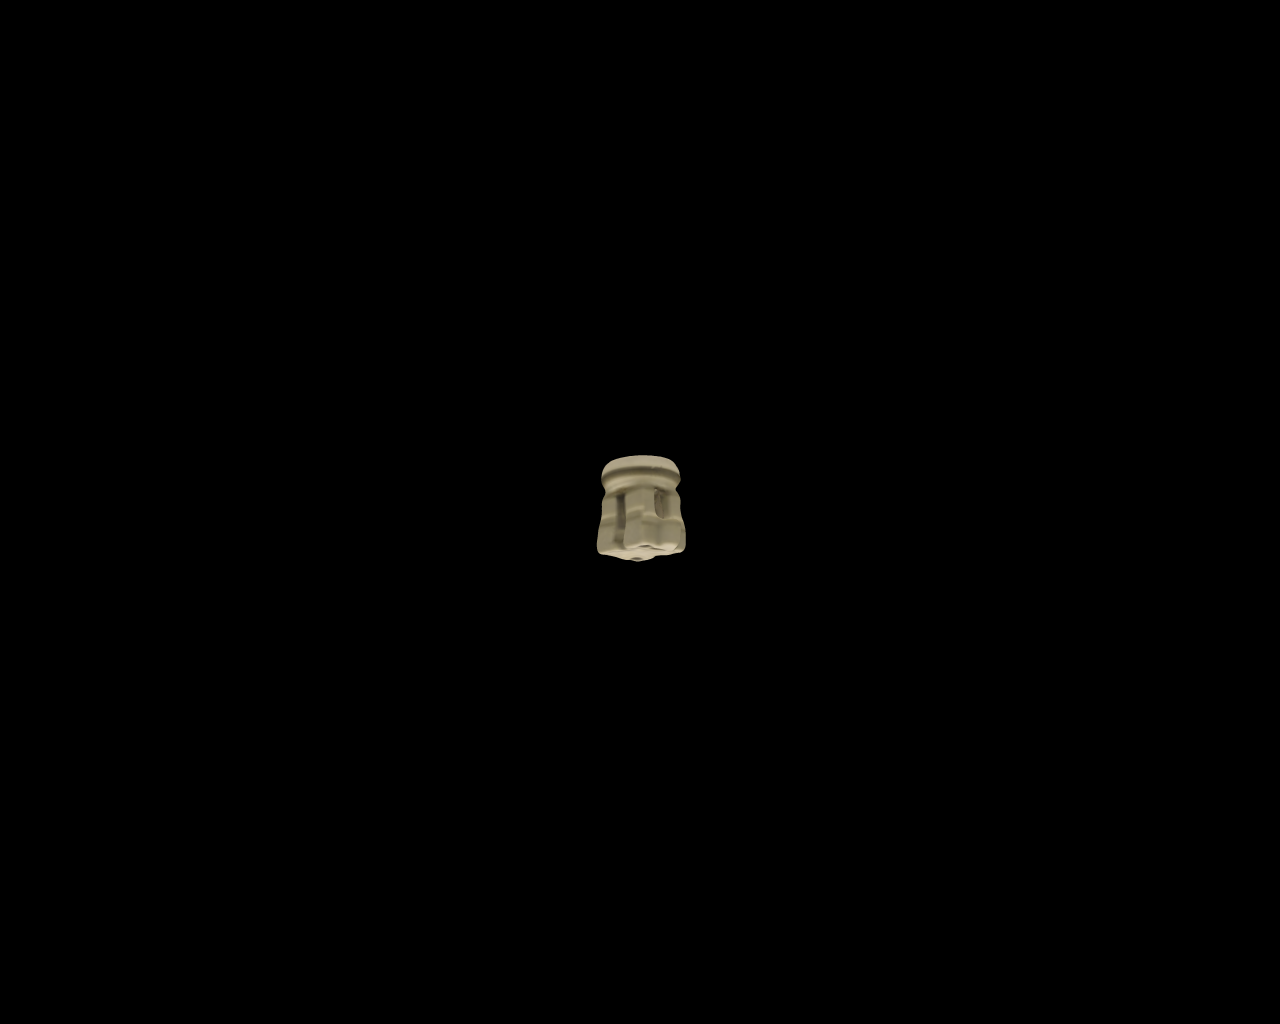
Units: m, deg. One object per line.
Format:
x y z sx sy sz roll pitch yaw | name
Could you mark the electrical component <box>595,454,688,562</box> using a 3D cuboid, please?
0.001 -0.003 0.650 0.048 0.055 0.066 14 -20 -42 | electrical component
